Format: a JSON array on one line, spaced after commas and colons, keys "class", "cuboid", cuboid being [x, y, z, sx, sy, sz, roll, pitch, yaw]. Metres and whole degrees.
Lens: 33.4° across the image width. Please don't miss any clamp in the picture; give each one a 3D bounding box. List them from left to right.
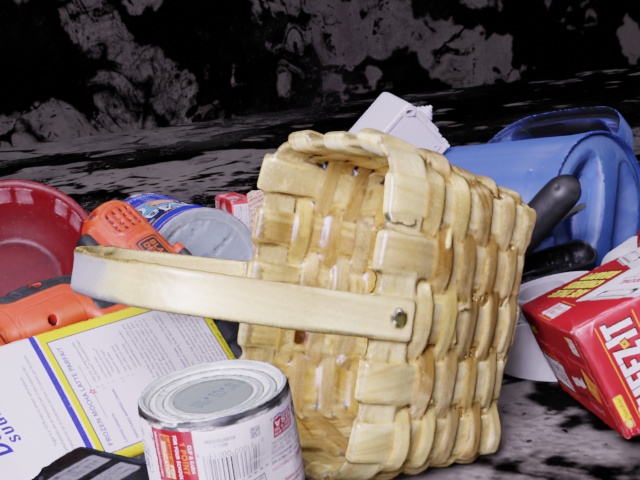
[{"class": "clamp", "cuboid": [0.128, 0.019, 0.780, 0.171, 0.120, 0.039, -30, 50, -7]}]

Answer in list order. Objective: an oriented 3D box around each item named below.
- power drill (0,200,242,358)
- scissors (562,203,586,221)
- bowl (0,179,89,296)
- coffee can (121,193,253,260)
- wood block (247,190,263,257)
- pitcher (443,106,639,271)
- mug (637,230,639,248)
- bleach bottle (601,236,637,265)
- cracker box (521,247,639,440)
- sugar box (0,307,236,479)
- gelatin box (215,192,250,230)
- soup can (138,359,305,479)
[{"class": "power drill", "cuboid": [-0.147, 0.069, 0.714, 0.187, 0.057, 0.184, -29, 62, -38]}, {"class": "scissors", "cuboid": [0.108, 0.025, 0.835, 0.202, 0.016, 0.096, -24, 11, 39]}, {"class": "bowl", "cuboid": [-0.279, 0.026, 0.965, 0.162, 0.162, 0.055, -10, -27, -17]}, {"class": "coffee can", "cuboid": [-0.129, 0.015, 0.950, 0.102, 0.103, 0.140, -13, 14, -27]}, {"class": "wood block", "cuboid": [-0.005, 0.001, 0.890, 0.090, 0.091, 0.206, -7, 1, 1]}, {"class": "pitcher", "cuboid": [0.162, -0.036, 0.962, 0.148, 0.145, 0.243, -16, 13, -38]}, {"class": "mug", "cuboid": [0.273, 0.027, 0.743, 0.117, 0.081, 0.093, -13, 14, -29]}, {"class": "bleach bottle", "cuboid": [0.324, 0.011, 0.839, 0.250, 0.068, 0.103, -14, 13, -20]}, {"class": "cracker box", "cuboid": [0.234, 0.025, 0.599, 0.214, 0.072, 0.164, -27, -1, 2]}, {"class": "sugar box", "cuboid": [-0.131, 0.096, 0.623, 0.175, 0.048, 0.093, -17, 61, -35]}, {"class": "gelatin box", "cuboid": [-0.075, 0.002, 0.999, 0.030, 0.089, 0.073, -8, 8, -16]}, {"class": "soup can", "cuboid": [-0.040, 0.112, 0.471, 0.068, 0.102, 0.068, -7, 15, 2]}]
